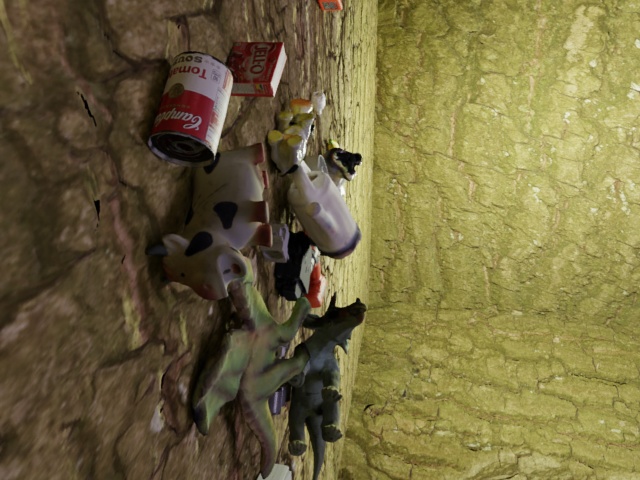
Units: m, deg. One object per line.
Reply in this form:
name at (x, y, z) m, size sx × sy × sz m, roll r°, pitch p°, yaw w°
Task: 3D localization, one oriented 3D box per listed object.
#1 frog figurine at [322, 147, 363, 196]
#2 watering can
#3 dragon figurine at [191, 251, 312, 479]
frog figurine at (0.034, -0.181, 1.463) m, size 0.156 × 0.122 × 0.141 m, roll -44°, pitch -145°, yaw 45°
watering can at (0.003, -0.052, 1.031) m, size 0.221 × 0.104 × 0.354 m, roll 58°, pitch 7°, yaw -25°
dragon figurine at (-0.119, 0.209, 0.780) m, size 0.243 × 0.122 × 0.410 m, roll 0°, pitch 93°, yaw -63°
